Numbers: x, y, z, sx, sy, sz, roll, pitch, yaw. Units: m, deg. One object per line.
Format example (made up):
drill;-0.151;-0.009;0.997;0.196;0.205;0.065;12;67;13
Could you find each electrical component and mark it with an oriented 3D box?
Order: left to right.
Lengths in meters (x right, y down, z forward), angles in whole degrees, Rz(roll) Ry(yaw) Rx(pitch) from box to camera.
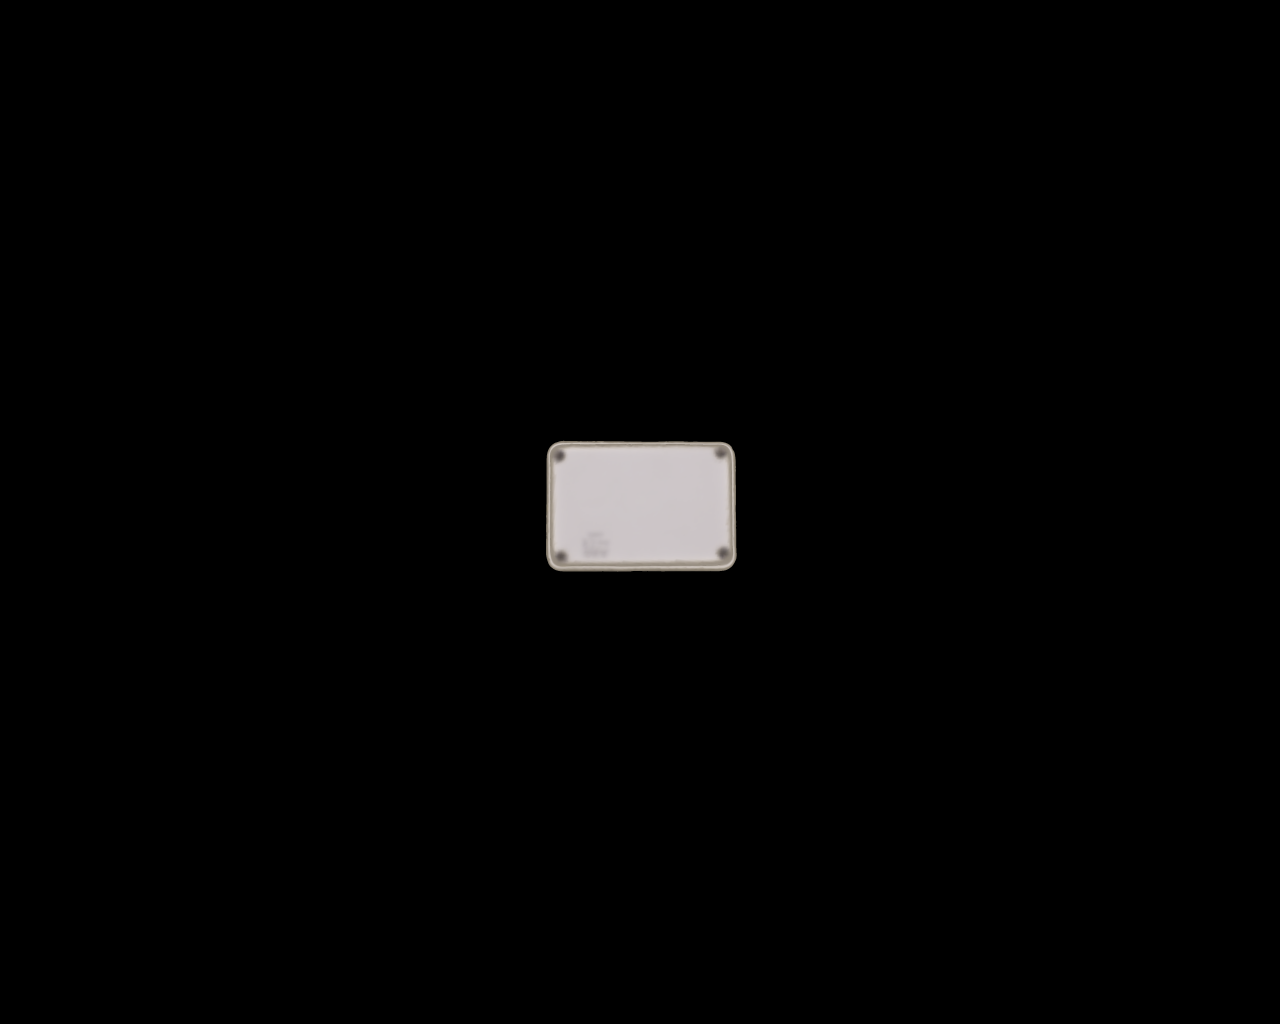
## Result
electrical component;0.001;-0.003;0.650;0.113;0.078;0.057;0;-4;0
